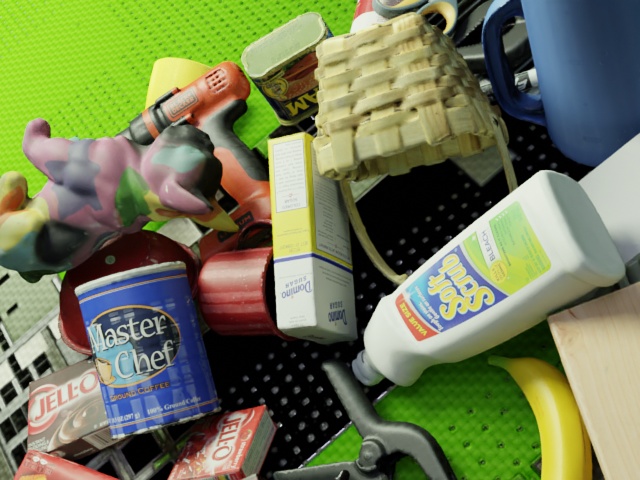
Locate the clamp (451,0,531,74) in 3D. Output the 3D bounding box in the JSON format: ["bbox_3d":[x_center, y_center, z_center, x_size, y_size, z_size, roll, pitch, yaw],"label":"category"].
[{"bbox_3d":[0.214,-0.216,1.048,0.210,0.036,0.164,-31,42,10],"label":"clamp"}]

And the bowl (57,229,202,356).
[{"bbox_3d":[-0.203,0.039,1.078,0.162,0.055,0.162,-14,40,12],"label":"bowl"}]

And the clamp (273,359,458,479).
[{"bbox_3d":[0.046,0.170,0.887,0.172,0.039,0.120,12,86,31],"label":"clamp"}]

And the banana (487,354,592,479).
[{"bbox_3d":[0.178,0.168,0.826,0.070,0.037,0.198,-31,46,33],"label":"banana"}]

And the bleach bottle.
[{"bbox_3d":[0.119,0.054,0.866,0.251,0.067,0.102,-42,53,34],"label":"bleach bottle"}]

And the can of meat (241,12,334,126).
[{"bbox_3d":[-0.021,-0.182,1.129,0.102,0.084,0.057,-29,50,9],"label":"can of meat"}]

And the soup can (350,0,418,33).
[{"bbox_3d":[0.066,-0.218,1.115,0.069,0.068,0.102,-2,60,28],"label":"soup can"}]

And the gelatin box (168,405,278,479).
[{"bbox_3d":[-0.085,0.186,0.935,0.073,0.030,0.089,-15,25,22],"label":"gelatin box"}]

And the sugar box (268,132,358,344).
[{"bbox_3d":[-0.007,0.001,0.965,0.048,0.093,0.176,-8,74,24],"label":"sugar box"}]

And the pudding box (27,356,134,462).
[{"bbox_3d":[-0.233,0.165,1.047,0.113,0.039,0.090,-23,50,13],"label":"pudding box"}]

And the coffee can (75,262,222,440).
[{"bbox_3d":[-0.156,0.100,0.969,0.103,0.102,0.140,-17,85,19],"label":"coffee can"}]

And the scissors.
[{"bbox_3d":[0.150,-0.259,1.101,0.201,0.016,0.096,-22,69,-18],"label":"scissors"}]

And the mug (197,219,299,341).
[{"bbox_3d":[-0.060,0.037,1.000,0.082,0.093,0.117,-5,77,32],"label":"mug"}]

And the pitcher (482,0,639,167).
[{"bbox_3d":[0.222,-0.183,0.891,0.149,0.242,0.145,-35,46,-4],"label":"pitcher"}]

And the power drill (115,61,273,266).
[{"bbox_3d":[-0.123,-0.066,1.084,0.184,0.057,0.188,-33,74,12],"label":"power drill"}]

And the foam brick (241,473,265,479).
[{"bbox_3d":[-0.052,0.235,0.879,0.053,0.078,0.051,-26,53,12],"label":"foam brick"}]

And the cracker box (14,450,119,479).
[{"bbox_3d":[-0.232,0.307,0.934,0.164,0.072,0.213,10,66,34],"label":"cracker box"}]

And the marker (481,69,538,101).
[{"bbox_3d":[0.187,-0.150,1.037,0.121,0.020,0.020,-16,53,19],"label":"marker"}]

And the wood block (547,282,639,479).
[{"bbox_3d":[0.245,0.144,0.767,0.091,0.090,0.206,-23,51,14],"label":"wood block"}]
